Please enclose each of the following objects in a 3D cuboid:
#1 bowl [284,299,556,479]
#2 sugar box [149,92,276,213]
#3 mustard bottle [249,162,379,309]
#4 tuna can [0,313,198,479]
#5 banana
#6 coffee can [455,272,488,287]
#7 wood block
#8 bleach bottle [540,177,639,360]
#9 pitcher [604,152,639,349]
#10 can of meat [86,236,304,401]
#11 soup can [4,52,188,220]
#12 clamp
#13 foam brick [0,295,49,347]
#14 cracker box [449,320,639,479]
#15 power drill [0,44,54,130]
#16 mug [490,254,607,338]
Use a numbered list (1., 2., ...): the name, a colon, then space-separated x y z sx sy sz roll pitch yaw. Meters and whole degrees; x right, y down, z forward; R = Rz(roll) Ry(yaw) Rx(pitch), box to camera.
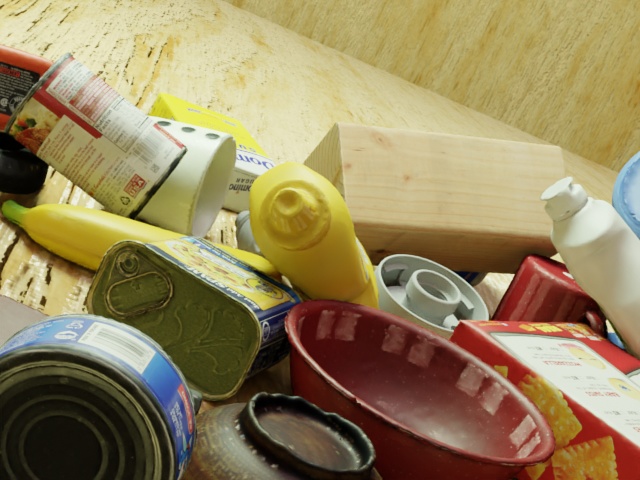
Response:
1. bowl: 0.045 0.096 0.587 0.162 0.055 0.162 23 15 -7
2. sugar box: -0.097 -0.079 0.988 0.093 0.048 0.176 17 16 -29
3. mustard bottle: -0.005 0.001 0.676 0.096 0.058 0.191 62 0 15
4. tuna can: -0.091 0.073 0.394 0.086 0.086 0.033 24 16 -1
5. banana: -0.104 0.007 0.692 0.197 0.037 0.070 18 16 -24
6. coffee can: 0.099 -0.028 1.008 0.140 0.103 0.103 23 15 -7
7. wood block: 0.097 -0.030 0.890 0.205 0.090 0.091 4 -22 -21
8. bleach bottle: 0.245 0.063 0.780 0.251 0.068 0.102 53 7 -9
9. pitcher: 0.310 0.027 0.911 0.145 0.149 0.242 29 -17 37
10. can of meat: -0.067 0.039 0.607 0.102 0.057 0.083 29 13 14
11. soup can: -0.147 -0.067 0.710 0.102 0.068 0.068 38 13 -9
12. clamp: -0.236 -0.052 0.679 0.165 0.036 0.209 26 11 29
13. foam brick: -0.116 0.066 0.441 0.078 0.053 0.051 25 15 -3
14. cracker box: 0.194 0.132 0.670 0.163 0.072 0.214 6 24 -48
15. power drill: -0.273 -0.129 0.805 0.184 0.057 0.188 13 8 -22
16. mug: 0.190 0.069 0.860 0.093 0.081 0.117 18 16 -23
